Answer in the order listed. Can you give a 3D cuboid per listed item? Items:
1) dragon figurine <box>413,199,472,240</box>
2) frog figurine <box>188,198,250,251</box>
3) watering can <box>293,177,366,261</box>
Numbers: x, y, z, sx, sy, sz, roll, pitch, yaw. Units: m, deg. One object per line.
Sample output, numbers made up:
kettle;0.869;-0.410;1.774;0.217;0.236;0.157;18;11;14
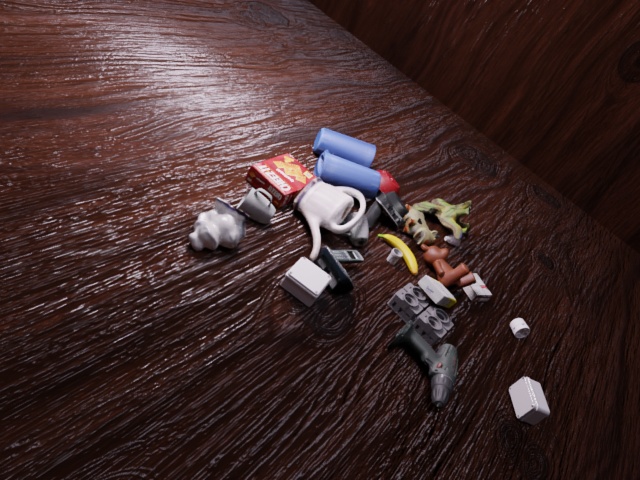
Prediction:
dragon figurine;0.490;-0.096;2.099;0.243;0.120;0.415;11;21;21
frog figurine;-0.286;-0.022;1.434;0.137;0.121;0.162;39;69;-6
watering can;0.005;-0.086;1.702;0.226;0.101;0.354;31;51;18
